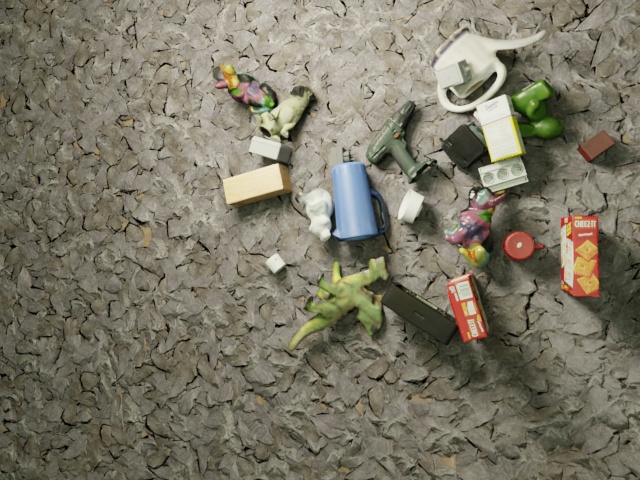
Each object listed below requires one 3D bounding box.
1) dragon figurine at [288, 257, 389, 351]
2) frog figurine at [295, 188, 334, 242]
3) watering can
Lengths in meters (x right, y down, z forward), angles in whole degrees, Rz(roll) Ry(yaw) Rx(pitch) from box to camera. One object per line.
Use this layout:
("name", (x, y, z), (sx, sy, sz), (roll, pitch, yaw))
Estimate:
("dragon figurine", (0.086, 0.221, 1.633), (0.243, 0.408, 0.122), (27, 7, 8))
("frog figurine", (0.005, -0.083, 1.646), (0.123, 0.162, 0.134), (-27, -31, -14))
("watering can", (0.474, -0.544, 1.533), (0.342, 0.226, 0.105), (-44, -12, 31))
